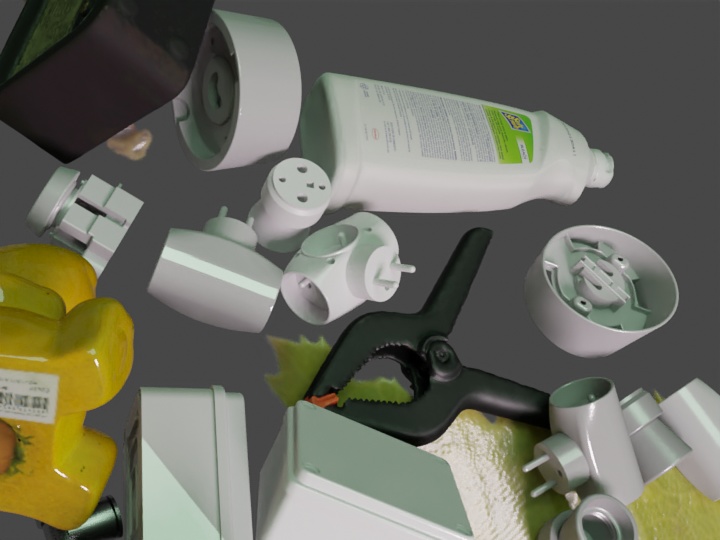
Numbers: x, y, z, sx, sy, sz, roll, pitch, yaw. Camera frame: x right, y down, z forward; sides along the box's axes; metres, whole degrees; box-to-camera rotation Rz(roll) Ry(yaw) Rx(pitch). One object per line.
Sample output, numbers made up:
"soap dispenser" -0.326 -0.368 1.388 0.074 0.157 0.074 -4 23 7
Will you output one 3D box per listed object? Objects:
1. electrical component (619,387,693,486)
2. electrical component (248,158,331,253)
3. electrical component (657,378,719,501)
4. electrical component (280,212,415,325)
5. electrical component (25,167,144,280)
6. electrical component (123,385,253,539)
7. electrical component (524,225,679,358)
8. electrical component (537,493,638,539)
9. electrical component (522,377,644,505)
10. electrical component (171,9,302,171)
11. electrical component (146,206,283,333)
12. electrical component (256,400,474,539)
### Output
"electrical component" 0.196 0.116 0.748 0.045 0.045 0.055 -25 72 -33
"electrical component" -0.048 -0.044 0.731 0.045 0.055 0.045 11 57 -18
"electrical component" 0.260 0.114 0.777 0.079 0.043 0.077 -24 73 -33
"electrical component" 0.000 0.000 0.715 0.077 0.079 0.044 -42 125 -36
"electrical component" -0.175 -0.033 0.675 0.055 0.048 0.066 31 52 -12
"electrical component" -0.096 0.127 0.590 0.057 0.078 0.113 4 59 -19
"electrical component" 0.173 0.014 0.787 0.099 0.064 0.099 11 57 -18
"electrical component" 0.143 0.172 0.683 0.045 0.055 0.045 11 57 -18
"electrical component" 0.141 0.121 0.705 0.079 0.043 0.077 -24 105 -19
"electrical component" -0.080 -0.122 0.736 0.060 0.108 0.108 -5 63 -33
"electrical component" -0.089 -0.007 0.698 0.077 0.043 0.079 21 54 -11
"electrical component" 0.000 0.134 0.610 0.109 0.056 0.108 24 11 -9
